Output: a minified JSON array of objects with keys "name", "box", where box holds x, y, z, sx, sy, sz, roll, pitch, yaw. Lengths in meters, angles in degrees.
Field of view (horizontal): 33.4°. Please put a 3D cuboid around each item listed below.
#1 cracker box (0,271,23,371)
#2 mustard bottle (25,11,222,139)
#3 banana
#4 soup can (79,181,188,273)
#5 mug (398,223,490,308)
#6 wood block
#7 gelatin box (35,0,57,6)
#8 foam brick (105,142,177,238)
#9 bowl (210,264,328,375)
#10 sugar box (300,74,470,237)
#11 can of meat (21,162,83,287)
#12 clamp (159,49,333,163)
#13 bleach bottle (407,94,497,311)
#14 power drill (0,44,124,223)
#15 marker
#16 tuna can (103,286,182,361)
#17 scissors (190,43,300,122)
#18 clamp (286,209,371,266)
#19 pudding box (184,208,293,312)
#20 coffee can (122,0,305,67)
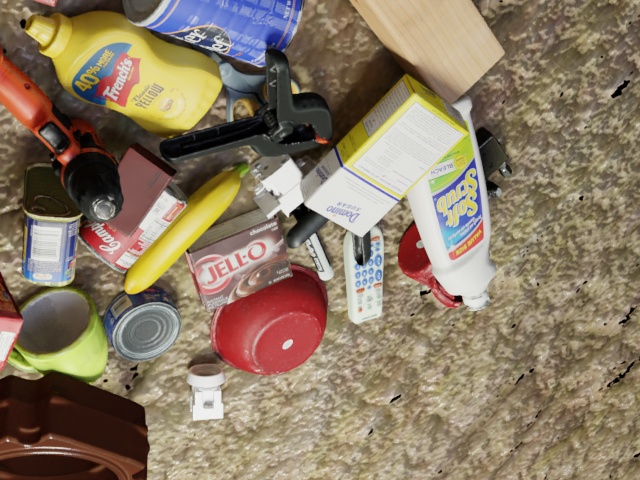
[{"name":"cracker box","box":[-0.401,0.043,0.981,0.213,0.164,0.072,12,112,-36]},{"name":"mustard bottle","box":[-0.194,-0.168,1.024,0.191,0.058,0.096,23,130,-38]},{"name":"banana","box":[-0.149,-0.008,1.163,0.198,0.037,0.069,-44,170,6]},{"name":"soup can","box":[-0.196,-0.025,1.119,0.102,0.069,0.068,-47,132,5]},{"name":"mug","box":[0.153,0.031,1.340,0.081,0.117,0.093,25,139,-35]},{"name":"wood block","box":[0.097,-0.248,1.122,0.090,0.091,0.205,-43,133,3]},{"name":"gelatin box","box":[-0.266,-0.255,0.942,0.089,0.030,0.073,11,115,-36]},{"name":"foam brick","box":[-0.185,-0.049,1.055,0.053,0.051,0.078,36,96,-8]},{"name":"bowl","box":[-0.051,0.111,1.311,0.161,0.055,0.162,-16,128,-21]},{"name":"sugar box","box":[0.068,-0.089,1.161,0.093,0.048,0.176,29,120,-35]},{"name":"can of meat","box":[-0.268,-0.015,1.061,0.057,0.102,0.084,4,123,-16]},{"name":"clamp","box":[-0.044,-0.129,1.095,0.165,0.036,0.209,-38,158,31]},{"name":"bleach bottle","box":[0.160,-0.038,1.258,0.102,0.068,0.251,-24,106,-16]},{"name":"power drill","box":[-0.256,-0.107,0.962,0.057,0.185,0.187,-41,123,-1]},{"name":"marker","box":[-0.008,0.002,1.283,0.020,0.020,0.121,-30,132,-9]},{"name":"tuna can","box":[-0.203,0.097,1.224,0.086,0.034,0.086,-16,128,-21]},{"name":"scissors","box":[-0.082,-0.183,1.112,0.096,0.016,0.201,-32,133,-10]},{"name":"clamp","box":[0.028,-0.052,1.241,0.120,0.039,0.171,2,108,-39]},{"name":"pudding box","box":[-0.095,0.021,1.231,0.113,0.039,0.090,-25,130,-14]},{"name":"coffee can","box":[-0.100,-0.232,1.007,0.140,0.103,0.103,13,114,-37]}]
